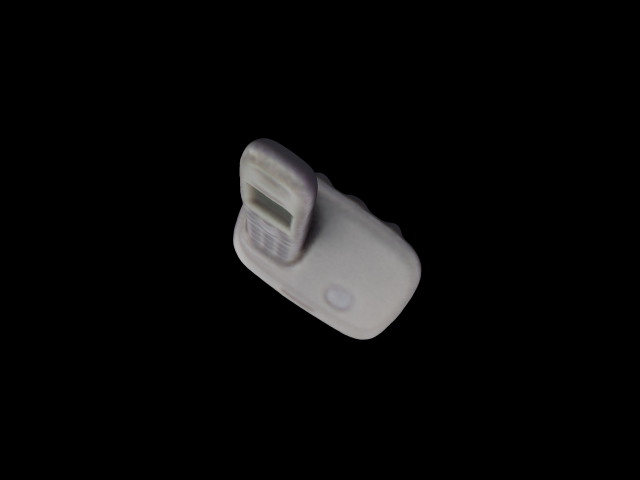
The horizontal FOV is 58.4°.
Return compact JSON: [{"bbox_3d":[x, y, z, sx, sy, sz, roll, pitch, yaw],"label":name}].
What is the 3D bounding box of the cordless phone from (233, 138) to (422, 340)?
[{"bbox_3d":[0.004,0.001,0.400,0.147,0.185,0.094,31,83,5],"label":"cordless phone"}]
